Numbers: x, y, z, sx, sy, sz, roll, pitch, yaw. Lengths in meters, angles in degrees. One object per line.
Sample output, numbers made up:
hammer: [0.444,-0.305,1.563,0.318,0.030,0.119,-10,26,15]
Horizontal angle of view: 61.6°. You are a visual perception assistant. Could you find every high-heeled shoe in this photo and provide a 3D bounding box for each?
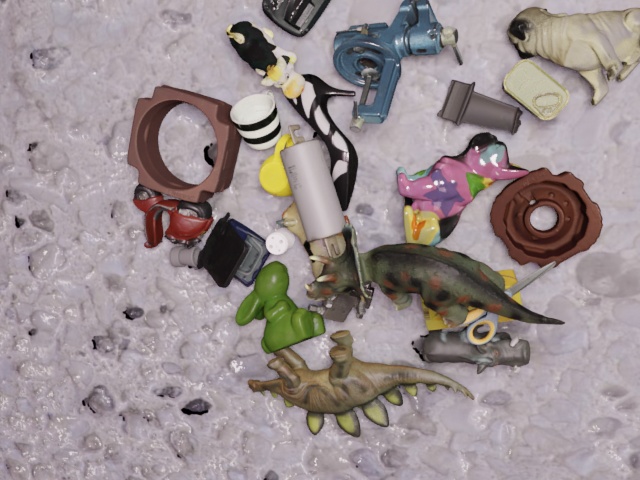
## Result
high-heeled shoe: [-0.005,-0.179,0.995,0.145,0.086,0.248,5,99,16]

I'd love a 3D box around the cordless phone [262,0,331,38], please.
cordless phone: [-0.066,-0.469,0.955,0.184,0.088,0.146,43,110,14]

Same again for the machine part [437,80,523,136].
machine part: [0.281,-0.225,0.927,0.139,0.039,0.084,25,96,14]

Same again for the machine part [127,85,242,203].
machine part: [-0.263,-0.187,1.054,0.202,0.087,0.200,18,106,8]

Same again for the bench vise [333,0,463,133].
bench vise: [0.111,-0.284,0.896,0.224,0.128,0.240,11,71,19]

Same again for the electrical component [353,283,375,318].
electrical component: [0.073,0.107,1.068,0.063,0.021,0.094,17,107,11]

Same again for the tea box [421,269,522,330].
tea box: [0.274,0.108,0.978,0.170,0.098,0.068,-9,101,14]

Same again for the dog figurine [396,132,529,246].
dog figurine: [0.247,-0.083,0.939,0.219,0.108,0.191,-8,100,13]

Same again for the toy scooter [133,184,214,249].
toy scooter: [-0.309,-0.033,1.107,0.184,0.075,0.135,18,106,13]

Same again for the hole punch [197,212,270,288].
hole punch: [-0.172,0.027,1.089,0.116,0.092,0.142,45,115,32]

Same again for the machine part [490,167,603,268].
machine part: [0.390,-0.039,0.937,0.180,0.056,0.179,3,103,15]

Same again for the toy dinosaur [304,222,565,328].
toy dinosaur: [0.169,0.059,0.860,0.405,0.192,0.131,5,76,30]

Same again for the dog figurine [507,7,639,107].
dog figurine: [0.419,-0.334,0.849,0.172,0.121,0.191,-39,71,-14]

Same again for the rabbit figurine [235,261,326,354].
rabbit figurine: [-0.084,0.132,1.084,0.159,0.121,0.170,-25,77,25]

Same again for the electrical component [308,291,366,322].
electrical component: [0.038,0.122,1.021,0.102,0.045,0.078,24,104,-32]

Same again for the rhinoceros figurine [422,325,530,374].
rhinoceros figurine: [0.285,0.196,0.988,0.191,0.112,0.073,-1,100,22]

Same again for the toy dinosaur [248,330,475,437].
toy dinosaur: [0.056,0.286,1.075,0.472,0.105,0.198,-13,107,26]

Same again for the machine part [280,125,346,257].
machine part: [-0.012,-0.086,0.946,0.079,0.079,0.243,-16,93,17]

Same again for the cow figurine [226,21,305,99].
cow figurine: [-0.096,-0.322,0.952,0.068,0.098,0.167,-49,64,20]

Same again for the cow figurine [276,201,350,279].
cow figurine: [-0.002,-0.003,1.033,0.127,0.085,0.194,-17,98,11]
